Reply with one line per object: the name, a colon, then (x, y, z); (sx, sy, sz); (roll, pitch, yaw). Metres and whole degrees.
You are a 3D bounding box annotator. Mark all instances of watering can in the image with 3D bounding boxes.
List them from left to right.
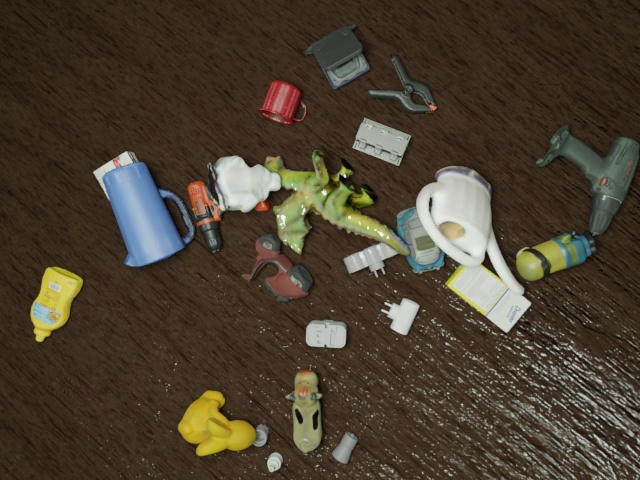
watering can: (0.349, -0.030, 1.172); (0.344, 0.229, 0.102); (33, -36, -23)

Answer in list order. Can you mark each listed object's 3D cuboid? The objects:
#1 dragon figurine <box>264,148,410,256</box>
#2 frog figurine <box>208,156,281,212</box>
dragon figurine: (0.004, -0.063, 1.247); (0.240, 0.413, 0.123); (-41, -11, 21)
frog figurine: (-0.179, -0.137, 1.219); (0.160, 0.139, 0.120); (-16, -16, -25)
